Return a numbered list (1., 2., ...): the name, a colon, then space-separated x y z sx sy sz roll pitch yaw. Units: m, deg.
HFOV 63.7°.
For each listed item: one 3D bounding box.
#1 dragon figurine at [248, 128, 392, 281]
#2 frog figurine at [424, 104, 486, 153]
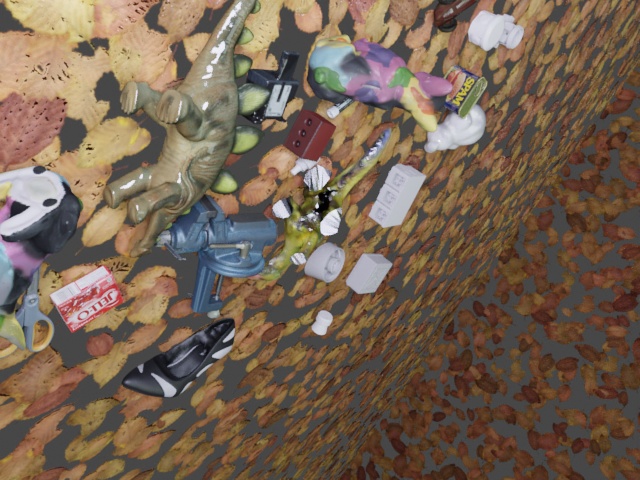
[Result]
1. dragon figurine: 0.003 -0.055 1.086 0.412 0.123 0.241 -43 174 -6
2. frog figurine: 0.341 -0.274 1.296 0.162 0.123 0.135 -50 173 -27
